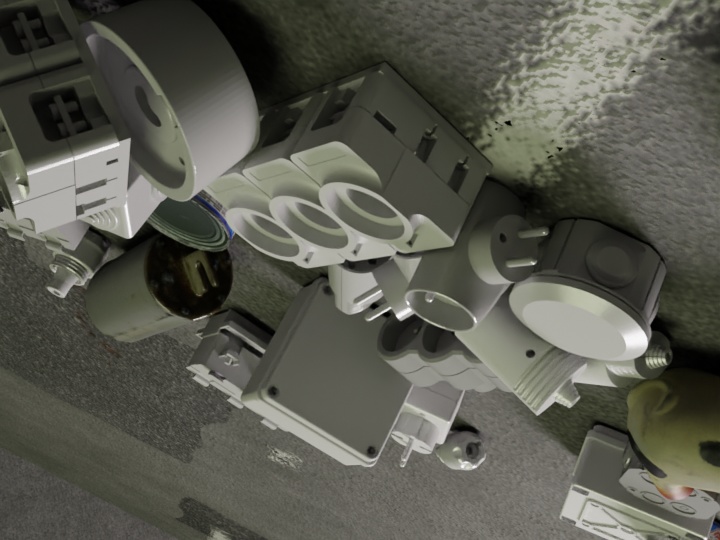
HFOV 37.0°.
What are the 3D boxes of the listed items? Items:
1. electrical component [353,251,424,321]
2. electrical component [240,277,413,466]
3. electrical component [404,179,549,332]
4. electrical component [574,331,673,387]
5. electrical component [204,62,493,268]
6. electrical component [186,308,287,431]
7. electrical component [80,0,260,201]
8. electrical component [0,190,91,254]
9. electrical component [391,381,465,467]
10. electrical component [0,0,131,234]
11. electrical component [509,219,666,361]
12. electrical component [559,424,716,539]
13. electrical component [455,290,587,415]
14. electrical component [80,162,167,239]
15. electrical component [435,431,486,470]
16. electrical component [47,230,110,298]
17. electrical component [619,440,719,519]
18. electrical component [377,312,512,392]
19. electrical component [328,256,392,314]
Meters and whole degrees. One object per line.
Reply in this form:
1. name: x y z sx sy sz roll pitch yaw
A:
1. electrical component: 0.034 0.006 0.671 0.077 0.079 0.043 55 -174 -47
2. electrical component: -0.018 0.080 0.833 0.109 0.108 0.056 33 159 -14
3. electrical component: 0.071 -0.010 0.590 0.044 0.077 0.079 40 153 -29
4. electrical component: 0.155 0.050 0.668 0.081 0.043 0.043 2 147 44
5. electrical component: -0.014 -0.050 0.616 0.089 0.061 0.150 39 154 -27
6. electrical component: -0.096 0.097 1.008 0.121 0.063 0.079 36 155 -20
7. electrical component: -0.099 -0.099 0.589 0.108 0.060 0.108 41 152 28
8. electrical component: -0.267 -0.062 0.858 0.121 0.063 0.078 16 155 23
9. electrical component: 0.050 0.128 0.898 0.047 0.076 0.065 23 157 9
10. electrical component: -0.183 -0.106 0.579 0.150 0.062 0.089 64 160 12
11. electrical component: 0.129 0.013 0.608 0.080 0.051 0.080 23 157 10
12. electrical component: 0.221 0.181 0.855 0.109 0.056 0.108 21 156 14
13. electrical component: 0.102 0.052 0.656 0.081 0.043 0.043 45 163 21
14. electrical component: -0.160 -0.075 0.675 0.100 0.099 0.048 22 143 12
15. electrical component: 0.089 0.167 0.994 0.035 0.035 0.061 34 158 -15
16. electrical component: -0.258 -0.005 0.967 0.043 0.062 0.043 23 156 10
17. electrical component: 0.226 0.137 0.762 0.080 0.051 0.080 22 156 10
18. electrical component: 0.082 0.062 0.758 0.074 0.052 0.138 41 153 -30
19. electrical component: 0.000 0.000 0.728 0.043 0.043 0.081 23 157 10
